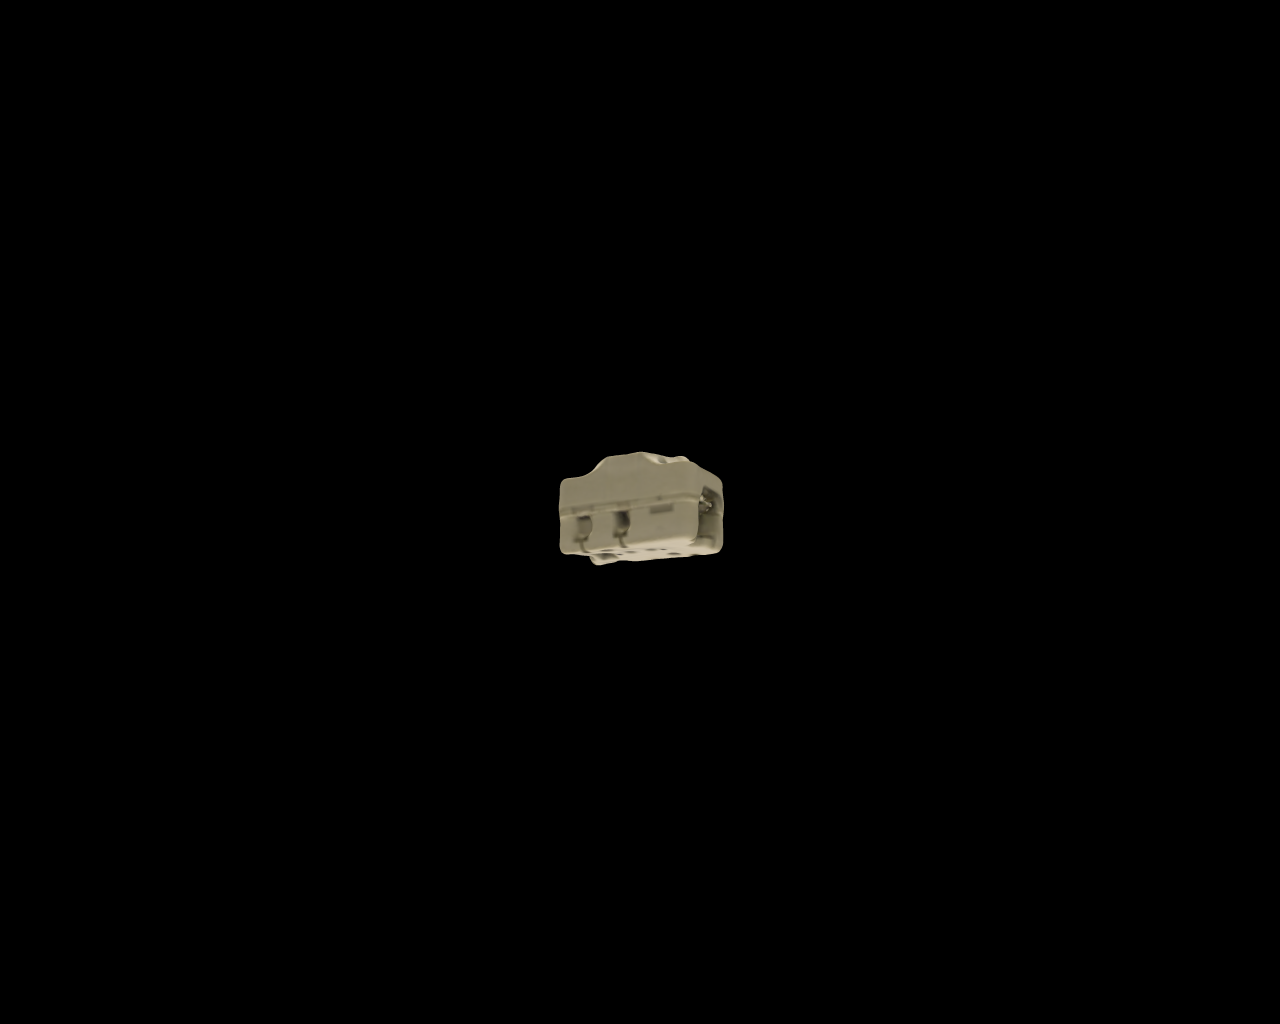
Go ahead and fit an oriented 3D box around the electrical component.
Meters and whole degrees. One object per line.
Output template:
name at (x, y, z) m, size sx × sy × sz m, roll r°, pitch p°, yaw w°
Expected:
electrical component at (0.001, -0.003, 0.650) m, size 0.089 × 0.056 × 0.050 m, roll -7°, pitch -15°, yaw 26°
